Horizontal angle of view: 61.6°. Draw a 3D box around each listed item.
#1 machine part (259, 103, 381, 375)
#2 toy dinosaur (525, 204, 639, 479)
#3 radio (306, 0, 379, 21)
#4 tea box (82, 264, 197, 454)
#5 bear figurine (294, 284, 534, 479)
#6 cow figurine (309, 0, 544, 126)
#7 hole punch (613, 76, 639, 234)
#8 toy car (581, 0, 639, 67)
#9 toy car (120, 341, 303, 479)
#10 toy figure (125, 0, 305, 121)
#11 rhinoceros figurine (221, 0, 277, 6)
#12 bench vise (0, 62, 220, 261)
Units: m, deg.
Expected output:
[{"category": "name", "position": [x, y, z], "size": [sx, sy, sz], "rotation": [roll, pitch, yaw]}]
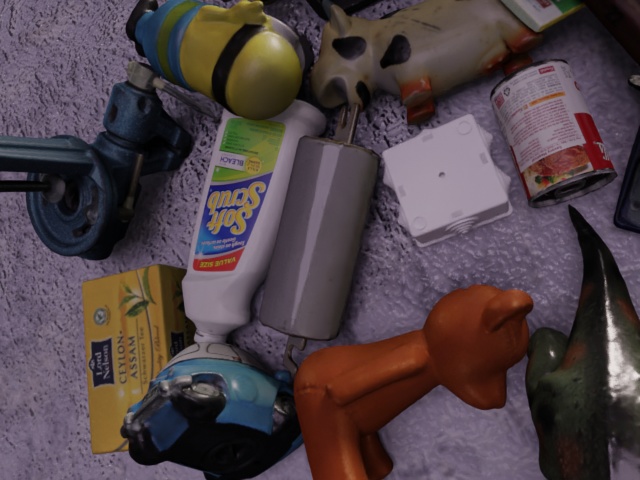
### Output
[{"category": "machine part", "position": [-0.001, -0.001, 0.481], "size": [0.079, 0.079, 0.243], "rotation": [14, 94, 22]}, {"category": "toy dinosaur", "position": [0.193, 0.160, 0.331], "size": [0.131, 0.192, 0.404], "rotation": [-15, 78, 15]}, {"category": "radio", "position": [0.074, -0.295, 0.481], "size": [0.230, 0.131, 0.073], "rotation": [-17, 76, 16]}, {"category": "tea box", "position": [-0.175, 0.117, 0.538], "size": [0.098, 0.068, 0.169], "rotation": [-14, 78, 17]}, {"category": "bear figurine", "position": [0.084, 0.116, 0.421], "size": [0.196, 0.120, 0.132], "rotation": [-20, 79, 11]}, {"category": "cow figurine", "position": [0.080, -0.174, 0.485], "size": [0.195, 0.085, 0.127], "rotation": [-22, 73, 12]}, {"category": "hole punch", "position": [0.291, -0.055, 0.397], "size": [0.142, 0.092, 0.116], "rotation": [16, 58, 24]}, {"category": "toy car", "position": [0.235, -0.163, 0.379], "size": [0.089, 0.053, 0.202], "rotation": [-23, 70, -14]}, {"category": "toy car", "position": [-0.092, 0.143, 0.474], "size": [0.109, 0.161, 0.103], "rotation": [-44, 39, 17]}, {"category": "toy figure", "position": [-0.095, -0.164, 0.483], "size": [0.180, 0.082, 0.089], "rotation": [21, 96, 22]}, {"category": "rhinoceros figurine", "position": [-0.057, -0.327, 0.543], "size": [0.073, 0.112, 0.190], "rotation": [15, 67, 26]}, {"category": "bench vise", "position": [-0.236, -0.072, 0.511], "size": [0.129, 0.240, 0.223], "rotation": [45, 114, 17]}]
